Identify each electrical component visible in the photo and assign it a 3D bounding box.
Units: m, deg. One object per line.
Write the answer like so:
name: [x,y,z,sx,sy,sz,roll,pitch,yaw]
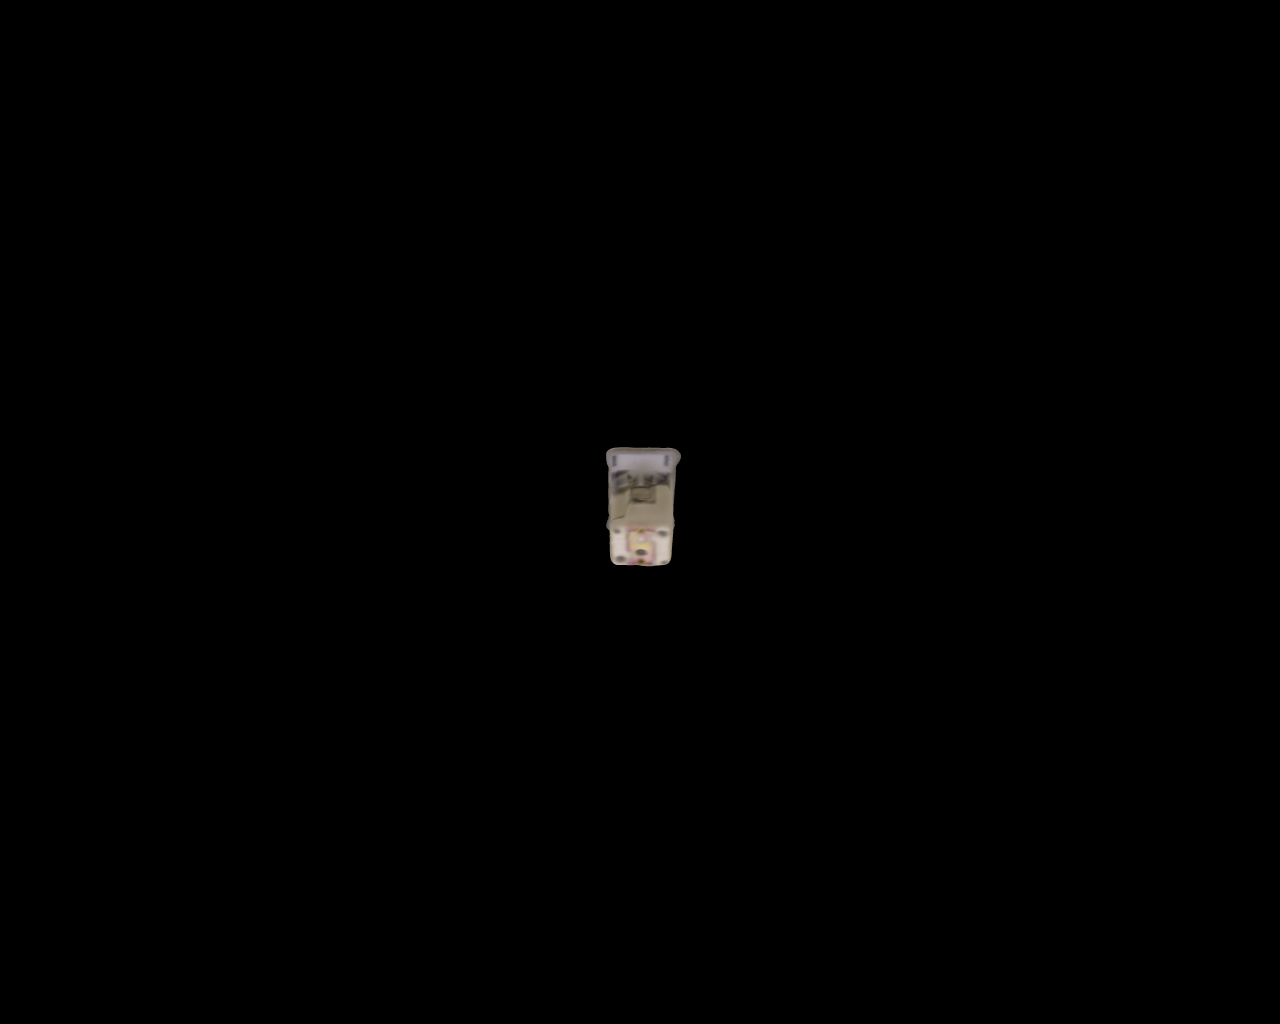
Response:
electrical component: [0.001,-0.003,0.650,0.042,0.064,0.080,0,-37,0]
